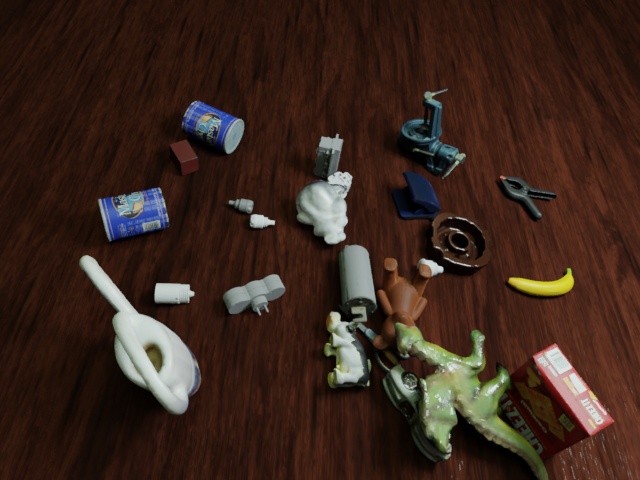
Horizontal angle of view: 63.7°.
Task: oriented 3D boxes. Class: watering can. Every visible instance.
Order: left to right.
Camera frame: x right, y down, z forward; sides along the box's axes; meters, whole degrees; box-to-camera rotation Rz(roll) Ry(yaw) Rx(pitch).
[{"bbox_3d":[-0.337,0.188,0.985,0.104,0.220,0.352,-35,65,-11],"label":"watering can"}]

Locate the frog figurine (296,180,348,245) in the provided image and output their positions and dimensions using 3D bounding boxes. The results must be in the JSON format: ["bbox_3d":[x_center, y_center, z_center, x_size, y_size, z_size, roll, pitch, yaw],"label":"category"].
[{"bbox_3d":[0.004,-0.066,1.312,0.137,0.120,0.163,-12,60,20],"label":"frog figurine"}]

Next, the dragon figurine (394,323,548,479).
[{"bbox_3d":[0.281,0.334,1.023,0.245,0.120,0.416,-16,67,-35],"label":"dragon figurine"}]
